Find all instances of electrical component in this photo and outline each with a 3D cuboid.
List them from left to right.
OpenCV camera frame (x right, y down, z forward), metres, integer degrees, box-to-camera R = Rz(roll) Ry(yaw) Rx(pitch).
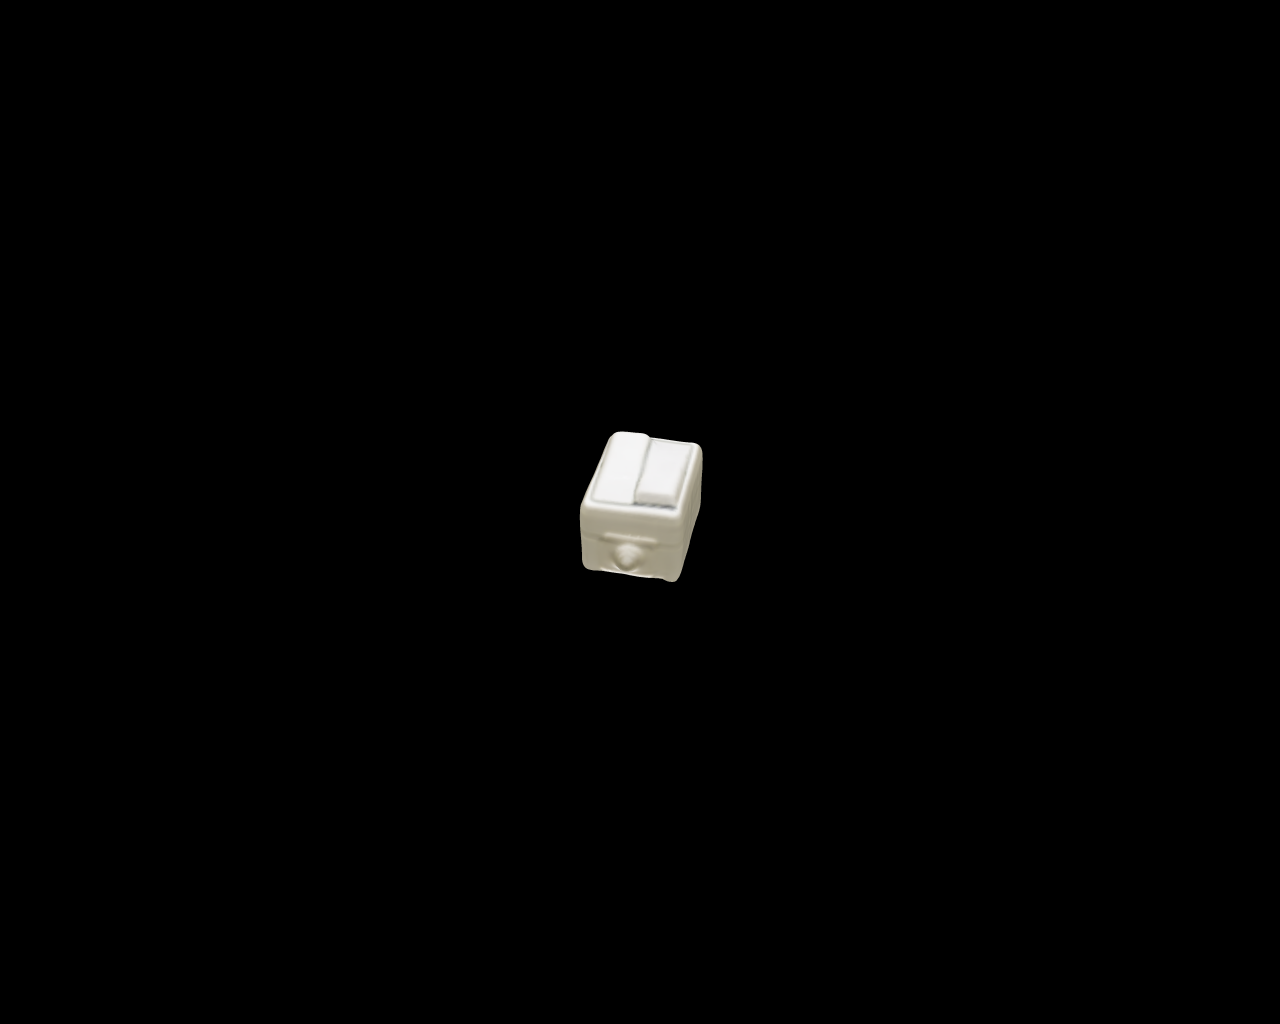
[{"bbox_3d":[0.001,-0.003,0.650,0.062,0.061,0.096,8,40,10],"label":"electrical component"}]
